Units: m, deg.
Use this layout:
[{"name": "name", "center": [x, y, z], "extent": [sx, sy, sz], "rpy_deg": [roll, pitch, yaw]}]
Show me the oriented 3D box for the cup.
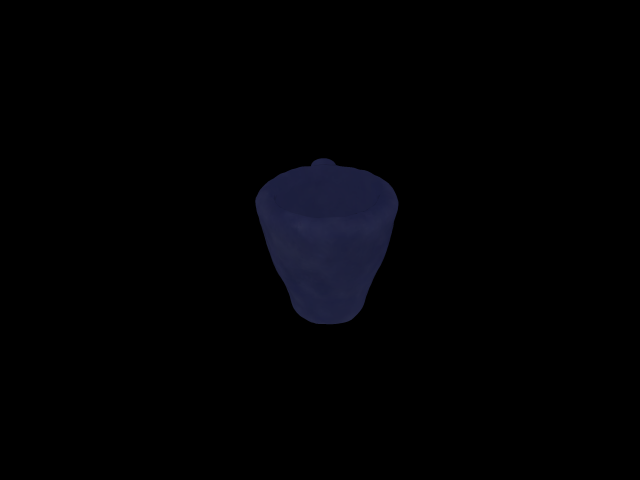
[{"name": "cup", "center": [0.004, 0.001, 0.400], "extent": [0.091, 0.095, 0.117], "rpy_deg": [-2, 31, -3]}]
